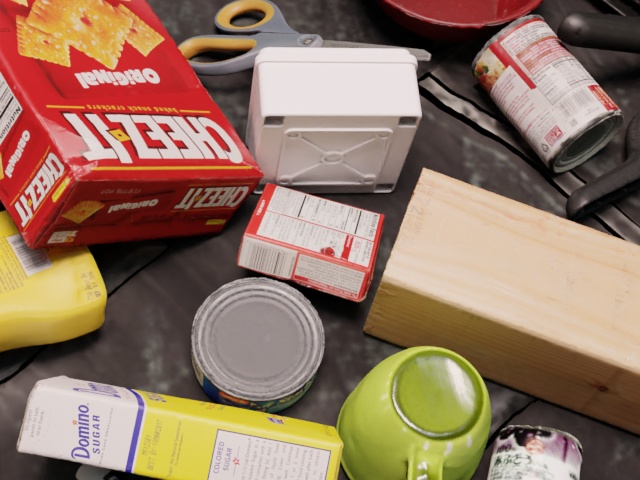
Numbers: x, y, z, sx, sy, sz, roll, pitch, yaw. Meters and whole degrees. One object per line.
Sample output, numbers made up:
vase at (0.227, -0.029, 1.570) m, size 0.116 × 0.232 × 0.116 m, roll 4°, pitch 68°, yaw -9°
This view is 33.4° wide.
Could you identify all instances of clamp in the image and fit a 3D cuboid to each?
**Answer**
clamp at (0.267, -0.044, 0.796) m, size 0.120 × 0.039 × 0.171 m, roll 38°, pitch 61°, yaw 3°
clamp at (0.271, -0.161, 0.839) m, size 0.210 × 0.036 × 0.164 m, roll 26°, pitch 38°, yaw -1°

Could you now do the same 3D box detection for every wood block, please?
wood block at (0.143, 0.043, 0.701) m, size 0.206 × 0.091 × 0.090 m, roll 21°, pitch 61°, yaw 4°

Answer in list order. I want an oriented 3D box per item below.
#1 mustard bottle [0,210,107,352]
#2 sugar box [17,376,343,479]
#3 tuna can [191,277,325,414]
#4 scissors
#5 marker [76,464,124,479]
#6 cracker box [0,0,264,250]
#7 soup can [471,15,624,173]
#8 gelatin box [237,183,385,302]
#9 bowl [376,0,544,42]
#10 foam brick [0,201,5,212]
mustard bottle at (-0.235, 0.041, 0.651) m, size 0.191 × 0.058 × 0.096 m, roll -20°, pitch 60°, yaw -29°
sugar box at (-0.078, 0.116, 0.626) m, size 0.176 × 0.093 × 0.048 m, roll 13°, pitch 85°, yaw -2°
tuna can at (-0.041, 0.070, 0.694) m, size 0.086 × 0.034 × 0.086 m, roll 3°, pitch 61°, yaw -6°
scissors at (-0.010, -0.154, 0.790) m, size 0.202 × 0.016 × 0.096 m, roll -2°, pitch 45°, yaw 19°
marker at (-0.097, 0.174, 0.637) m, size 0.121 × 0.020 × 0.020 m, roll 39°, pitch 63°, yaw 14°
cracker box at (-0.158, -0.100, 0.710) m, size 0.163 × 0.072 × 0.214 m, roll -6°, pitch 54°, yaw -50°
soup can at (0.171, -0.109, 0.802) m, size 0.068 × 0.068 × 0.102 m, roll -27°, pitch 68°, yaw -20°
gelatin box at (-0.005, 0.001, 0.725) m, size 0.089 × 0.030 × 0.073 m, roll 16°, pitch 33°, yaw 1°
bowl at (0.103, -0.210, 0.851) m, size 0.162 × 0.055 × 0.162 m, roll 2°, pitch 57°, yaw -3°
foam brick at (-0.236, -0.033, 0.700) m, size 0.053 × 0.078 × 0.051 m, roll -25°, pitch 69°, yaw -20°
